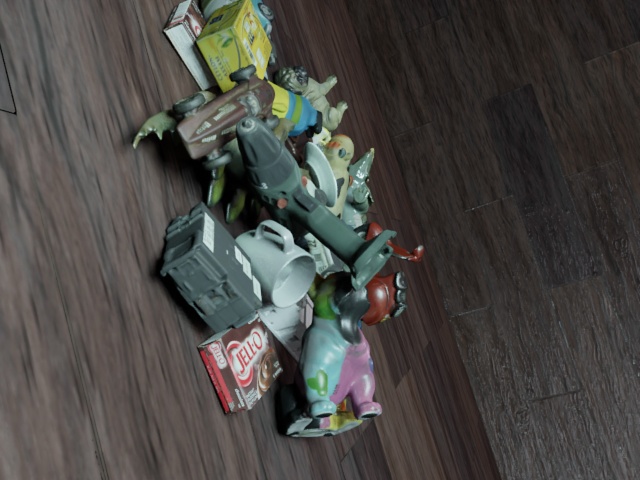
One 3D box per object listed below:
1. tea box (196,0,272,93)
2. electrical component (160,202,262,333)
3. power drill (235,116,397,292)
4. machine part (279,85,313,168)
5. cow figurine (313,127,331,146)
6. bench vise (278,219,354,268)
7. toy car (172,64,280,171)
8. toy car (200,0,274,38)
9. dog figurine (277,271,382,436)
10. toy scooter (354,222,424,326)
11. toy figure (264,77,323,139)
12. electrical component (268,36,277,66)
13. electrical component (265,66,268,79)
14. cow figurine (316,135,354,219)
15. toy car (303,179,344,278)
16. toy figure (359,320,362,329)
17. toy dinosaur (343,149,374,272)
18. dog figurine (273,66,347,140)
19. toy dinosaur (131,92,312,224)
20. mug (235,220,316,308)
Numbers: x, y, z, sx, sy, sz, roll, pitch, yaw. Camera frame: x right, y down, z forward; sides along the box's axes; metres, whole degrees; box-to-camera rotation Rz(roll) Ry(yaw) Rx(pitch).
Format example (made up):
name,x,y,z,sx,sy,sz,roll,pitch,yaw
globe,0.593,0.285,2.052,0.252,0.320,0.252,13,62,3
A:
name,x,y,z,sx,sy,sz,roll,pitch,yaw
tea box,-0.133,-0.312,0.860,0.170,0.068,0.098,-89,157,-54
electrical component,-0.122,0.038,0.628,0.134,0.058,0.115,55,11,-28
power drill,-0.009,-0.034,0.666,0.207,0.086,0.231,34,-15,17
machine part,-0.073,-0.225,1.103,0.179,0.056,0.179,55,24,-40
cow figurine,-0.012,-0.210,1.241,0.068,0.098,0.167,42,14,-48
bench vise,0.018,0.039,1.005,0.223,0.129,0.240,15,53,-66
toy car,-0.109,-0.158,0.673,0.089,0.053,0.202,69,29,-22
toy car,-0.160,-0.412,0.964,0.103,0.109,0.162,4,58,-52
dog figurine,0.009,0.147,0.750,0.108,0.191,0.219,11,56,-24
toy scooter,0.117,0.060,0.934,0.075,0.135,0.183,2,88,-55
toy figure,-0.081,-0.237,0.961,0.180,0.082,0.089,10,57,-32
electrical component,-0.124,-0.447,1.235,0.063,0.021,0.094,41,34,-57
electrical component,-0.137,-0.348,1.048,0.074,0.048,0.119,17,55,-69
cow figurine,0.023,-0.125,1.121,0.127,0.086,0.194,16,88,-76
toy car,-0.002,-0.003,0.869,0.073,0.056,0.201,-78,153,-60
toy figure,0.038,0.174,0.959,0.154,0.064,0.058,108,-39,-58
toy dinosaur,0.081,-0.019,1.266,0.192,0.131,0.404,50,35,-75
dog figurine,-0.033,-0.324,1.293,0.190,0.121,0.172,-22,89,-59
toy dinosaur,-0.117,-0.129,0.794,0.471,0.105,0.198,16,60,-64
mug,-0.070,0.023,0.718,0.081,0.107,0.109,-33,137,-35
